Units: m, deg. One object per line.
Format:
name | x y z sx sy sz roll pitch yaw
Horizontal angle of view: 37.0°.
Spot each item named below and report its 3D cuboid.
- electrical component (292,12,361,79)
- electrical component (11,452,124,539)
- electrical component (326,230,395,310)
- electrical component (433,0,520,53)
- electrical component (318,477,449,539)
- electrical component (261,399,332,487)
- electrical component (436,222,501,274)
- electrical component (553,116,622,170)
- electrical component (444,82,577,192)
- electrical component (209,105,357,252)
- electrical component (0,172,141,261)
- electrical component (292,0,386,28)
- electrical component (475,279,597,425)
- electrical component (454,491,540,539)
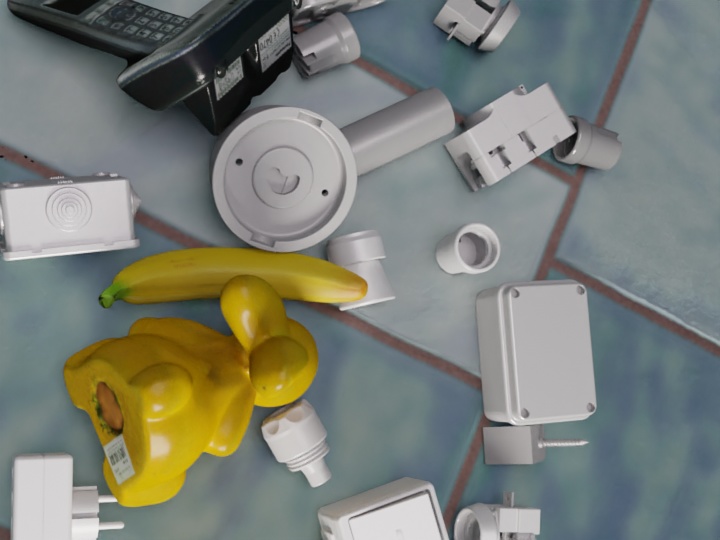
electrical component | -0.029 -0.176 0.849 0.046 0.040 0.040 -29 94 -14
electrical component | -0.202 0.169 0.747 0.076 0.047 0.083 1 83 -19
electrical component | 0.000 0.000 0.836 0.045 0.045 0.055 -12 88 -20
electrical component | 0.099 -0.213 0.894 0.055 0.048 0.066 34 74 -5
electrical component | 0.014 0.201 0.809 0.096 0.061 0.061 -16 89 -20
electrical component | -0.044 0.132 0.807 0.043 0.043 0.062 -31 96 -19
electrical component | 0.086 -0.016 0.866 0.040 0.046 0.040 2 83 -19
electrical component | 0.194 -0.107 0.918 0.046 0.040 0.040 13 80 -23
electrical component | 0.121 -0.113 0.885 0.089 0.050 0.055 -32 94 -16
electrical component | -0.062 -0.073 0.809 0.108 0.060 0.108 -5 107 -16
electrical component | -0.204 -0.039 0.743 0.100 0.100 0.048 -7 99 -19
electrical component | -0.022 -0.236 0.850 0.095 0.054 0.059 -20 91 -20
electrical component | 0.143 0.066 0.871 0.078 0.057 0.113 -2 85 -19
electrical component | 0.108 0.209 0.850 0.055 0.048 0.066 7 82 -26
